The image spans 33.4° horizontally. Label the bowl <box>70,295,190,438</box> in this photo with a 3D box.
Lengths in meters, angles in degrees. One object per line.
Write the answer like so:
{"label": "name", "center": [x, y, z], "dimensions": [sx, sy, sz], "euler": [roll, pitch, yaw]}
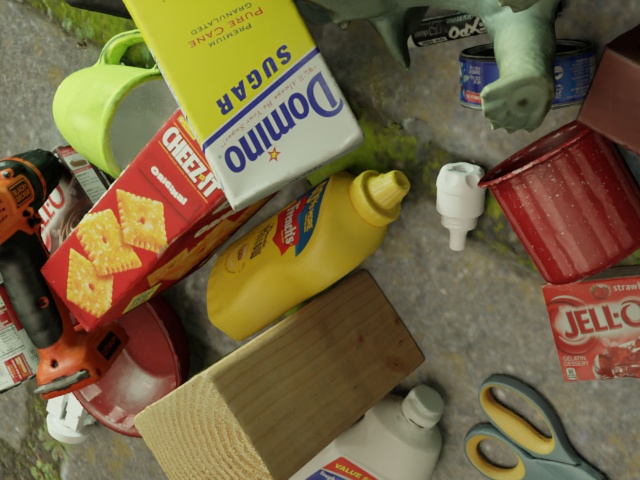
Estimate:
{"label": "bowl", "center": [-0.174, 0.098, 0.984], "dimensions": [0.162, 0.055, 0.162], "euler": [14, 116, 30]}

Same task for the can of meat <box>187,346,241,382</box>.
{"label": "can of meat", "center": [-0.057, 0.137, 0.890], "dimensions": [0.084, 0.101, 0.057], "euler": [21, 118, 29]}

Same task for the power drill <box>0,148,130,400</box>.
{"label": "power drill", "center": [-0.227, 0.022, 0.879], "dimensions": [0.057, 0.184, 0.187], "euler": [-22, 104, 15]}

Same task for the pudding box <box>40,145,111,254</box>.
{"label": "pudding box", "center": [-0.233, -0.025, 0.986], "dimensions": [0.114, 0.039, 0.090], "euler": [-38, 84, 38]}

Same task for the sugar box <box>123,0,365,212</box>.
{"label": "sugar box", "center": [-0.053, -0.116, 0.656], "dimensions": [0.093, 0.048, 0.176], "euler": [-29, 88, -5]}

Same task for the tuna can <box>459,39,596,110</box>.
{"label": "tuna can", "center": [0.130, -0.105, 0.671], "dimensions": [0.086, 0.086, 0.034], "euler": [6, 110, 33]}

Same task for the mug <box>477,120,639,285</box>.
{"label": "mug", "center": [0.171, -0.030, 0.677], "dimensions": [0.117, 0.093, 0.081], "euler": [-29, 95, 19]}

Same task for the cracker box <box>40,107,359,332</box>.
{"label": "cracker box", "center": [-0.091, -0.034, 0.804], "dimensions": [0.072, 0.163, 0.214], "euler": [52, 129, 3]}

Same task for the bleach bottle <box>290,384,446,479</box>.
{"label": "bleach bottle", "center": [0.019, 0.201, 0.889], "dimensions": [0.102, 0.068, 0.251], "euler": [43, 125, 12]}

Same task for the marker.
{"label": "marker", "center": [0.104, -0.146, 0.715], "dimensions": [0.121, 0.020, 0.020], "euler": [-5, 106, 36]}

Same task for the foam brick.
{"label": "foam brick", "center": [0.199, -0.080, 0.616], "dimensions": [0.078, 0.052, 0.051], "euler": [33, 130, 23]}

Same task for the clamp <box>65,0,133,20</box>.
{"label": "clamp", "center": [-0.096, -0.171, 0.811], "dimensions": [0.171, 0.120, 0.039], "euler": [15, 106, 7]}

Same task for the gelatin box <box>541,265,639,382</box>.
{"label": "gelatin box", "center": [0.201, 0.057, 0.722], "dimensions": [0.089, 0.030, 0.073], "euler": [-7, 104, 36]}

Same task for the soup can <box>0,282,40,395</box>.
{"label": "soup can", "center": [-0.326, 0.099, 1.083], "dimensions": [0.069, 0.068, 0.102], "euler": [-20, 97, 38]}

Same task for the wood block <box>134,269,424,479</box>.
{"label": "wood block", "center": [-0.024, 0.109, 0.787], "dimensions": [0.091, 0.205, 0.090], "euler": [-35, 87, 39]}

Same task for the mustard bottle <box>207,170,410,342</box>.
{"label": "mustard bottle", "center": [-0.006, 0.001, 0.803], "dimensions": [0.058, 0.096, 0.192], "euler": [40, 131, -21]}

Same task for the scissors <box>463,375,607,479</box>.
{"label": "scissors", "center": [0.186, 0.187, 0.795], "dimensions": [0.202, 0.016, 0.096], "euler": [46, 129, 11]}

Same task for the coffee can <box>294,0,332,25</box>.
{"label": "coffee can", "center": [-0.048, -0.216, 0.739], "dimensions": [0.140, 0.102, 0.103], "euler": [22, 120, 27]}
